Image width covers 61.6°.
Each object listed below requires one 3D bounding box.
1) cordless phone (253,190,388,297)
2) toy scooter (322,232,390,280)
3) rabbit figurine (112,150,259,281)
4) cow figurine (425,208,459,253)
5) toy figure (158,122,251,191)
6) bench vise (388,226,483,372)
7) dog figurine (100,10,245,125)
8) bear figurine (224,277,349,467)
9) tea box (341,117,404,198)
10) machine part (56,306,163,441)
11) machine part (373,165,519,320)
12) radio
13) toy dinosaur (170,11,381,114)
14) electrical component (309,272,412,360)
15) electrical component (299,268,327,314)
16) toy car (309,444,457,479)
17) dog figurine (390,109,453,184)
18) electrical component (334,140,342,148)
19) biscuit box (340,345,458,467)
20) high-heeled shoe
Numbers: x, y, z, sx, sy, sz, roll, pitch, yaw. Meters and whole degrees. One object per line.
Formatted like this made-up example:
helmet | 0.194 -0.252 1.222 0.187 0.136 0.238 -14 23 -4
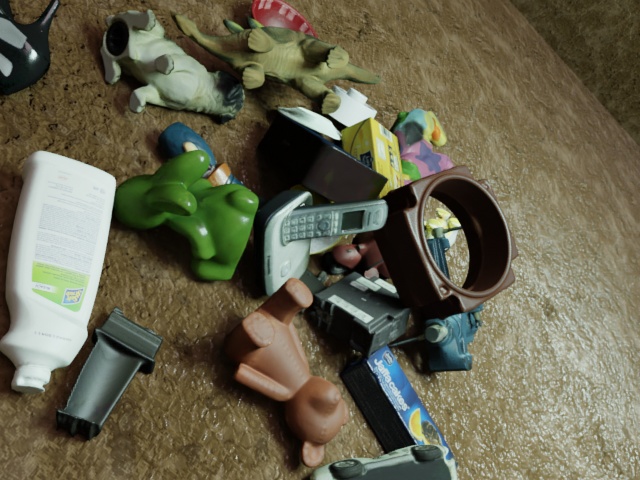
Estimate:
cordless phone | -0.001 -0.001 0.743 0.184 0.146 0.089 -6 39 -11
toy scooter | 0.105 0.014 0.879 0.184 0.135 0.075 3 59 -43
rabbit figurine | -0.172 -0.032 0.669 0.170 0.159 0.121 13 63 -17
cow figurine | 0.188 -0.003 1.010 0.167 0.098 0.068 -7 35 -38
toy figure | -0.163 -0.101 0.773 0.154 0.058 0.064 45 19 -3
bench vise | 0.210 0.096 0.914 0.223 0.129 0.240 2 79 -50
dog figurine | -0.218 -0.263 0.824 0.190 0.121 0.172 -10 72 -60
bear figurine | -0.027 0.167 0.662 0.196 0.132 0.120 49 44 5
tea box | 0.095 -0.113 0.935 0.098 0.068 0.169 25 56 -48
machine part | -0.223 0.141 0.568 0.084 0.039 0.139 43 40 -19
machine part | 0.191 0.000 0.796 0.201 0.087 0.201 -21 89 -35
radio | 0.000 -0.119 0.837 0.131 0.073 0.230 26 11 -30
toy dinosaur | -0.035 -0.302 0.905 0.471 0.105 0.199 6 31 -40
electrical component | 0.068 0.105 0.801 0.115 0.058 0.134 31 34 30
electrical component | -0.024 0.067 0.810 0.063 0.021 0.094 46 42 -6
toy car | 0.084 0.308 0.677 0.202 0.056 0.073 -2 76 -22
dog figurine | 0.165 -0.146 1.057 0.219 0.109 0.191 -34 108 -45
electrical component | 0.052 -0.150 1.010 0.075 0.048 0.119 37 44 -16
biscuit box | 0.113 0.255 0.773 0.059 0.063 0.202 -24 80 -49
high-heeled shoe | -0.443 -0.284 0.663 0.249 0.086 0.145 26 77 -3
